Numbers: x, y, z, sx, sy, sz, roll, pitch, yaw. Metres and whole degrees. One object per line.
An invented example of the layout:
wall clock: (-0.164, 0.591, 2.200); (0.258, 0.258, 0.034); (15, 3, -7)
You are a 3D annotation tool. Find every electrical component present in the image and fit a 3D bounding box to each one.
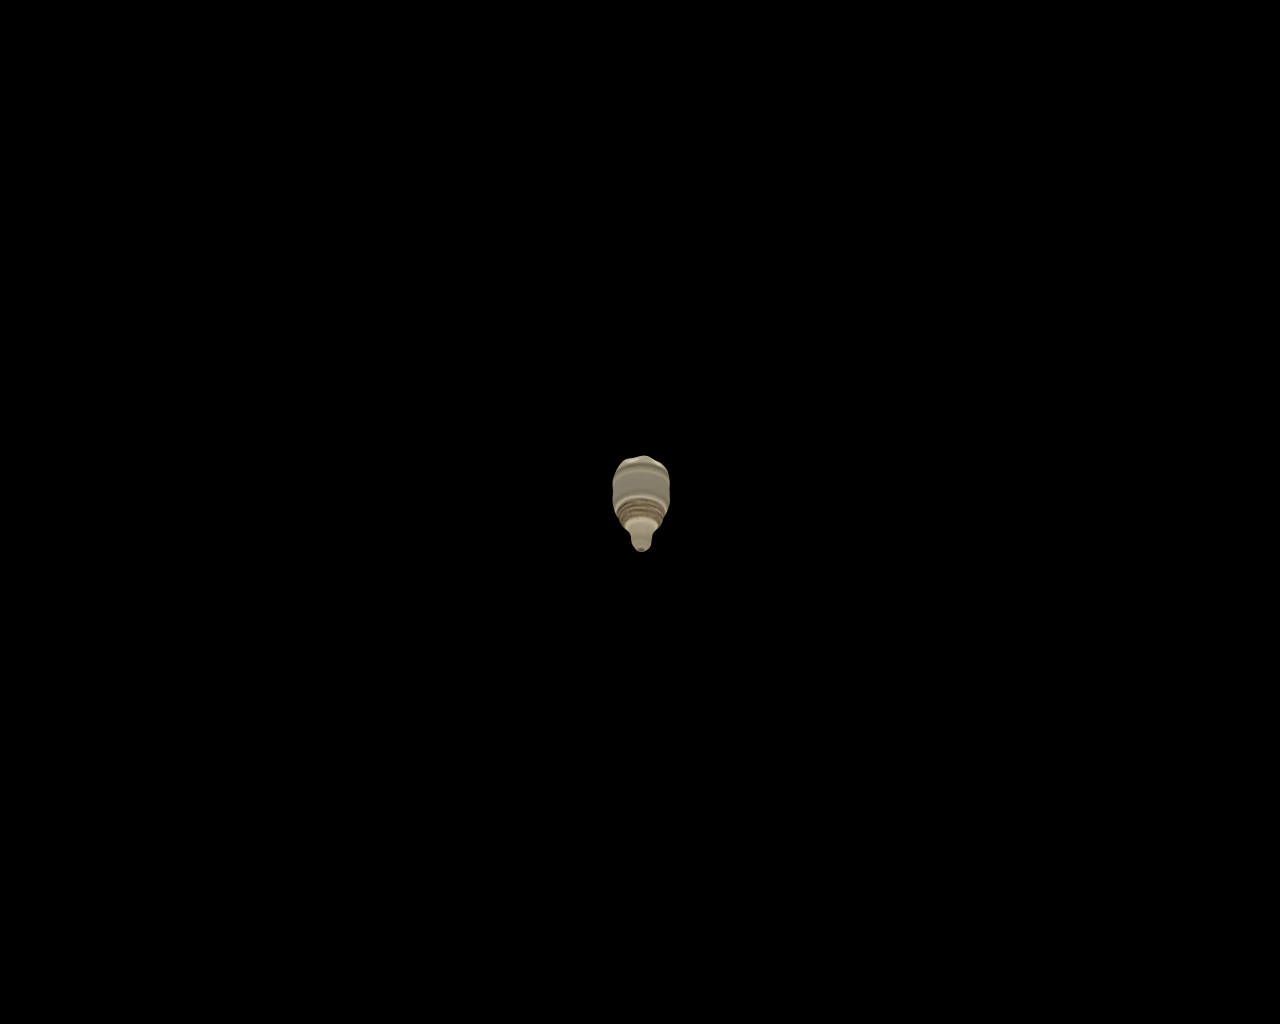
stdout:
electrical component: (0.001, -0.003, 0.650); (0.035, 0.061, 0.035); (0, -33, 0)
